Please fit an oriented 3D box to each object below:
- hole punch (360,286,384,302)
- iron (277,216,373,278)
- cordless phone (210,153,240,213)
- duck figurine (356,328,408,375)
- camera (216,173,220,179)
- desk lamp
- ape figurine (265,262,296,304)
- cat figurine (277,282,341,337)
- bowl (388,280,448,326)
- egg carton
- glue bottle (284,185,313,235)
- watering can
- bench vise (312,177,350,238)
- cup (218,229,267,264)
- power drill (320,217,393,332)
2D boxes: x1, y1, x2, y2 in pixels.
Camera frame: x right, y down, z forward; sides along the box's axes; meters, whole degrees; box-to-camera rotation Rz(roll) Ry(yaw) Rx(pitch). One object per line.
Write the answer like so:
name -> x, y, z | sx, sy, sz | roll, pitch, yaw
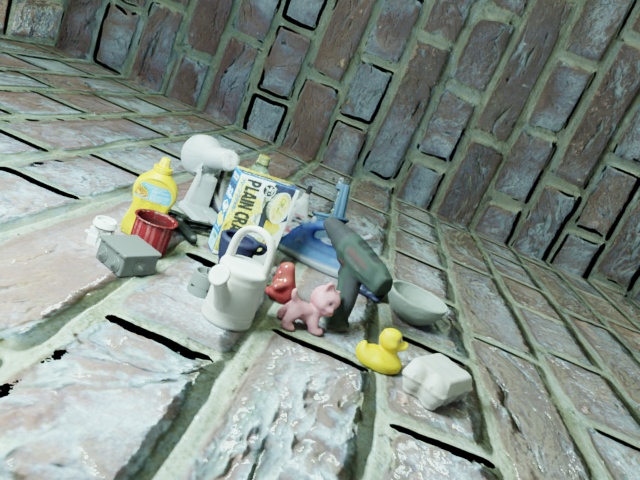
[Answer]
hole punch -> 0.147, 0.105, 1.559 | 0.101, 0.091, 0.109 | 27, 16, 12
iron -> 0.015, 0.006, 1.603 | 0.258, 0.141, 0.118 | 22, 15, -4
cordless phone -> -0.252, -0.163, 1.695 | 0.094, 0.185, 0.148 | 32, 18, 28
duck figurine -> 0.131, 0.218, 1.167 | 0.105, 0.086, 0.077 | 19, 16, -14
camera -> -0.325, -0.186, 1.826 | 0.143, 0.101, 0.137 | 25, 15, 6
desk lamp -> -0.308, -0.171, 1.588 | 0.118, 0.213, 0.202 | 8, 22, -44
ape figurine -> -0.082, 0.090, 1.275 | 0.076, 0.092, 0.078 | 28, 16, 15
cat figurine -> -0.012, 0.132, 1.190 | 0.128, 0.118, 0.067 | 14, 18, -30
bowl -> 0.243, 0.176, 1.494 | 0.167, 0.075, 0.167 | 22, 15, -6
egg carton -> 0.233, 0.281, 1.140 | 0.107, 0.069, 0.151 | 35, 19, 35
glue bottle -> -0.061, -0.089, 1.747 | 0.078, 0.173, 0.037 | 17, 17, -23
watering can -> -0.145, 0.067, 1.069 | 0.101, 0.194, 0.173 | 23, 15, -2
bench vise -> 0.064, -0.072, 1.786 | 0.206, 0.220, 0.122 | 35, 19, 35
cup -> -0.183, 0.037, 1.301 | 0.118, 0.095, 0.091 | 14, 18, -32
power drill -> 0.051, 0.084, 1.270 | 0.076, 0.208, 0.228 | 6, 23, -48
